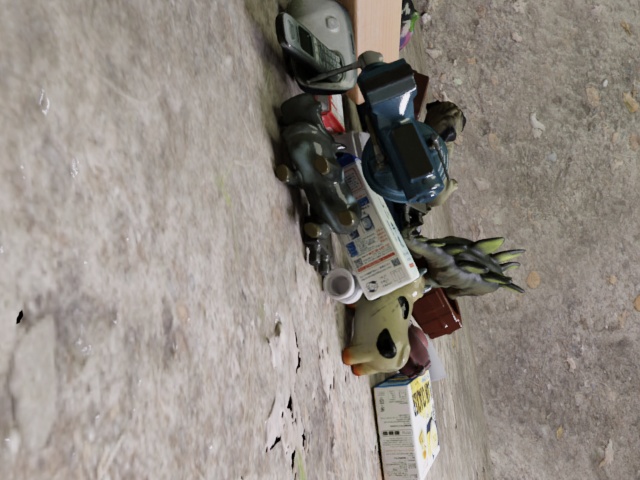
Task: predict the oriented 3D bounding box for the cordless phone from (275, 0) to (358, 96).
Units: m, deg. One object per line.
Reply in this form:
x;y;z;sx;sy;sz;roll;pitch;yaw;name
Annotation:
-0.021;-0.287;0.741;0.184;0.089;0.146;11;70;-65;cordless phone

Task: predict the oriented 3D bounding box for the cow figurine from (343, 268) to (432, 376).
0.108;0.111;0.839;0.085;0.127;0.195;63;27;-47;cow figurine

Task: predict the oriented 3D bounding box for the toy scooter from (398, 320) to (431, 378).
0.161;0.198;0.978;0.135;0.075;0.183;54;7;34;toy scooter

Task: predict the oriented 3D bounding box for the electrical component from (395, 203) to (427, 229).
0.167;-0.065;1.006;0.078;0.045;0.102;14;58;-37;electrical component

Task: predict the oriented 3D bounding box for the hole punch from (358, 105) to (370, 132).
0.125;-0.291;1.182;0.115;0.092;0.142;44;31;-9;hole punch

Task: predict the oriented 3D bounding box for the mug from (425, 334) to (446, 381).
0.224;0.257;1.175;0.109;0.081;0.107;16;55;-65;mug

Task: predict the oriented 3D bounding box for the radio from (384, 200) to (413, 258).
0.117;-0.026;1.020;0.229;0.073;0.131;11;71;-68;radio

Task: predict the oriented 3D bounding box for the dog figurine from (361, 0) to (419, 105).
0.124;-0.361;1.058;0.108;0.192;0.219;105;-31;-75;dog figurine

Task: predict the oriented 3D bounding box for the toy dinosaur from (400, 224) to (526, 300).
0.252;0.042;0.977;0.471;0.199;0.105;14;73;-43;toy dinosaur

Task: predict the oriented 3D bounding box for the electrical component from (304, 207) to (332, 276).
-0.002;-0.002;0.740;0.063;0.021;0.094;49;35;-57;electrical component

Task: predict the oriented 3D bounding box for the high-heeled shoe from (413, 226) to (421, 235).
0.168;-0.094;1.249;0.248;0.086;0.145;43;69;-34;high-heeled shoe

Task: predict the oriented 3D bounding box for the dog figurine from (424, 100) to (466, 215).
0.217;-0.152;1.022;0.190;0.121;0.172;82;2;-76;dog figurine

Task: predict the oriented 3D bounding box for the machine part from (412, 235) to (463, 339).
0.237;0.104;1.208;0.200;0.087;0.201;60;18;-11;machine part

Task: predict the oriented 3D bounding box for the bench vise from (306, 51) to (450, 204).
0.101;-0.140;0.758;0.223;0.129;0.240;57;0;13;bench vise

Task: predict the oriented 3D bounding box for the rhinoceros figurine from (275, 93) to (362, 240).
0.002;-0.094;0.690;0.112;0.073;0.190;-36;105;-58;rhinoceros figurine

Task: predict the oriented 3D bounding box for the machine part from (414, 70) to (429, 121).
0.153;-0.222;0.991;0.179;0.056;0.179;15;91;-86;machine part
